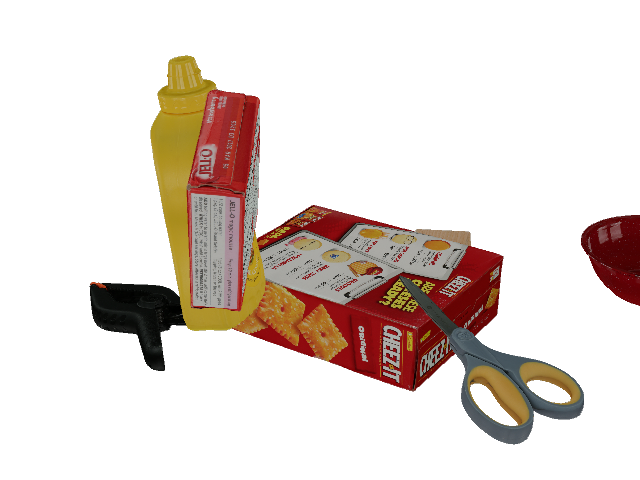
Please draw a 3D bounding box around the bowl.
[{"bbox_3d":[0.362,0.028,1.157,0.162,0.055,0.162,-1,26,0],"label":"bowl"}]

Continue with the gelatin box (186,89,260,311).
[{"bbox_3d":[-0.049,-0.020,0.544,0.030,0.073,0.089,5,-44,0],"label":"gelatin box"}]

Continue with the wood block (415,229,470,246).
[{"bbox_3d":[0.173,0.061,1.626,0.091,0.090,0.206,4,22,13],"label":"wood block"}]

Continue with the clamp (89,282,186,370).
[{"bbox_3d":[-0.173,0.079,1.091,0.210,0.036,0.164,10,20,33],"label":"clamp"}]

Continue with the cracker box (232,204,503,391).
[{"bbox_3d":[0.034,0.046,0.972,0.214,0.072,0.163,16,30,31],"label":"cracker box"}]

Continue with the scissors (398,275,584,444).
[{"bbox_3d":[0.128,0.080,0.800,0.096,0.016,0.202,-1,31,-11],"label":"scissors"}]

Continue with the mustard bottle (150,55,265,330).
[{"bbox_3d":[-0.083,-0.038,0.768,0.058,0.191,0.096,-1,25,16],"label":"mustard bottle"}]
